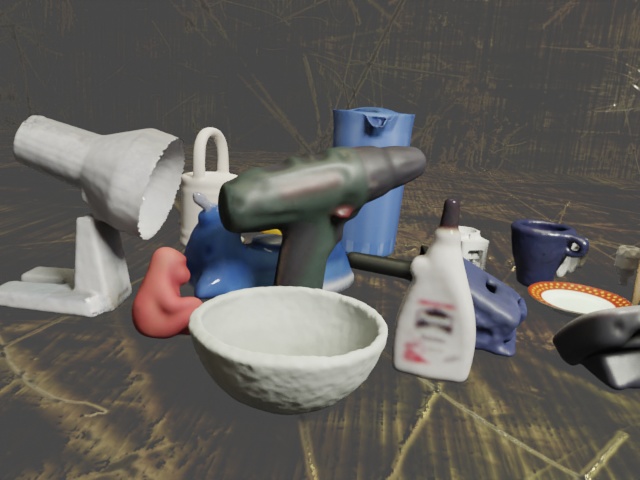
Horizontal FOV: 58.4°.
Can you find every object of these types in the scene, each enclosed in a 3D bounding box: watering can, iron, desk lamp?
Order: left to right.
[{"bbox_3d":[-0.259,-0.028,0.646,0.203,0.213,0.118,5,14,4],"label":"desk lamp"},{"bbox_3d":[-0.171,-0.086,0.942,0.173,0.194,0.101,3,14,-2],"label":"watering can"},{"bbox_3d":[-0.054,0.004,0.726,0.259,0.141,0.118,-7,18,-37],"label":"iron"}]

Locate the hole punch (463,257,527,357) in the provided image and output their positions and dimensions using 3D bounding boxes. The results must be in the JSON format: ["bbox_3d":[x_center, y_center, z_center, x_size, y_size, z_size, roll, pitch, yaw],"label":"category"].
[{"bbox_3d":[0.179,0.067,0.640,0.101,0.091,0.109,8,15,17],"label":"hole punch"}]

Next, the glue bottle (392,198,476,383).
[{"bbox_3d":[0.113,0.046,0.538,0.078,0.173,0.037,7,14,12],"label":"glue bottle"}]

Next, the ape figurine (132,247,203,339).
[{"bbox_3d":[-0.159,0.053,0.602,0.076,0.092,0.077,-3,15,-24],"label":"ape figurine"}]

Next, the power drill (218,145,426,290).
[{"bbox_3d":[0.006,0.002,0.610,0.230,0.208,0.075,-3,16,-26],"label":"power drill"}]

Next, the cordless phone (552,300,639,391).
[{"bbox_3d":[0.322,0.046,0.569,0.148,0.185,0.094,-2,15,-21],"label":"cordless phone"}]

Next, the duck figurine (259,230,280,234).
[{"bbox_3d":[-0.054,-0.006,0.879,0.104,0.086,0.077,4,14,-1],"label":"duck figurine"}]

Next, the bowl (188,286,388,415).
[{"bbox_3d":[-0.028,0.099,0.489,0.167,0.075,0.167,4,14,-1],"label":"bowl"}]

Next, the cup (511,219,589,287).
[{"bbox_3d":[0.333,0.026,0.839,0.092,0.095,0.117,-6,17,-35],"label":"cup"}]
